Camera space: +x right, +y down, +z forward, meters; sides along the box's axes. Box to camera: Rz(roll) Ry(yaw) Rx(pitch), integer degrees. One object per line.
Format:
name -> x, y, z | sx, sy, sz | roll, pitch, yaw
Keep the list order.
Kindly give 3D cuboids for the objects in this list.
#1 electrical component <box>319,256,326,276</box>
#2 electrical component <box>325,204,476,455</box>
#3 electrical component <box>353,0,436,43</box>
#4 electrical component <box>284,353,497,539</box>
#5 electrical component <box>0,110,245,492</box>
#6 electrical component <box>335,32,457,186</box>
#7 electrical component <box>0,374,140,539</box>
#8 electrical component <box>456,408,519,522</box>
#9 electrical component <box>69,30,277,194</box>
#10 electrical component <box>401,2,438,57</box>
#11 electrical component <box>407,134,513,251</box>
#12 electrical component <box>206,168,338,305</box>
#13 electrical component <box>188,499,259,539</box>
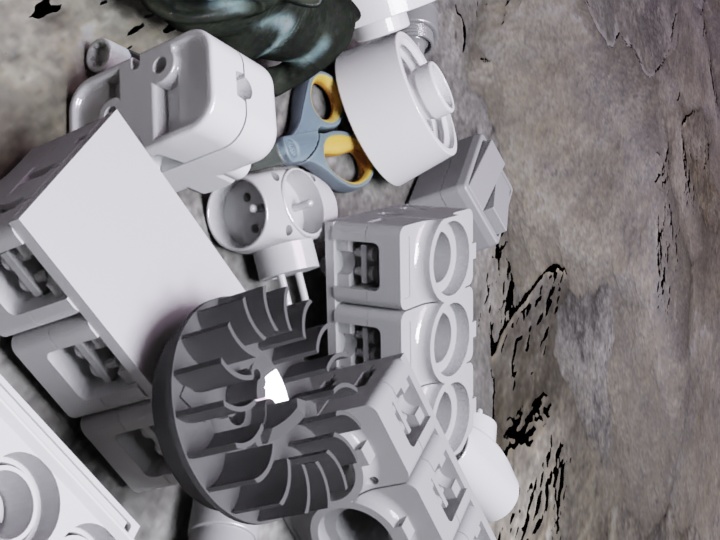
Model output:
electrical component -> 0.000, 0.000, 0.713 | 0.078, 0.040, 0.040 | 9, 68, -57
electrical component -> 0.030, 0.039, 0.668 | 0.089, 0.062, 0.150 | -17, 109, -55
electrical component -> 0.008, -0.197, 0.764 | 0.108, 0.108, 0.060 | -44, 120, -57
electrical component -> 0.009, 0.134, 0.609 | 0.150, 0.089, 0.061 | 64, 31, -16
electrical component -> -0.110, 0.018, 0.496 | 0.150, 0.062, 0.089 | 57, 33, -26
electrical component -> 0.034, -0.123, 0.793 | 0.108, 0.060, 0.108 | 52, 24, -36
electrical component -> -0.145, 0.090, 0.400 | 0.121, 0.063, 0.078 | 56, 34, -27
electrical component -> 0.079, 0.129, 0.775 | 0.077, 0.044, 0.079 | 47, 38, -37
electrical component -> -0.091, -0.074, 0.541 | 0.059, 0.095, 0.053 | 23, 56, -54
electrical component -> 0.043, -0.192, 0.880 | 0.043, 0.043, 0.062 | 33, 49, -49
electrical component -> 0.087, -0.064, 0.870 | 0.061, 0.061, 0.096 | 57, 33, -26
electrical component -> -0.046, -0.017, 0.639 | 0.077, 0.044, 0.079 | -7, 82, -60
electrical component -> -0.068, 0.135, 0.530 | 0.044, 0.044, 0.065 | 45, 35, -40
